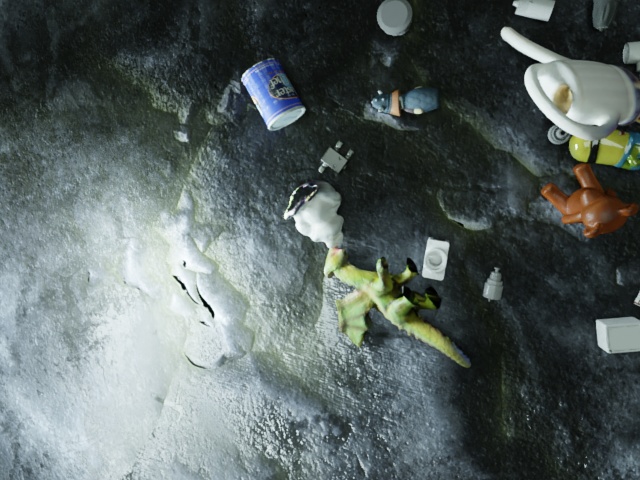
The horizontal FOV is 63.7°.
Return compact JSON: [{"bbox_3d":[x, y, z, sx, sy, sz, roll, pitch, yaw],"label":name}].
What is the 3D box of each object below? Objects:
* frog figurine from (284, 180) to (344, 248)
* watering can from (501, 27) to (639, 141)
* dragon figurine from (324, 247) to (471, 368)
[{"bbox_3d":[0.004,-0.063,1.260,0.157,0.125,0.137,38,97,-29],"label":"frog figurine"},{"bbox_3d":[0.519,-0.333,1.062,0.224,0.101,0.356,-1,54,-13],"label":"watering can"},{"bbox_3d":[0.153,0.176,1.243,0.239,0.123,0.412,-37,83,32],"label":"dragon figurine"}]
